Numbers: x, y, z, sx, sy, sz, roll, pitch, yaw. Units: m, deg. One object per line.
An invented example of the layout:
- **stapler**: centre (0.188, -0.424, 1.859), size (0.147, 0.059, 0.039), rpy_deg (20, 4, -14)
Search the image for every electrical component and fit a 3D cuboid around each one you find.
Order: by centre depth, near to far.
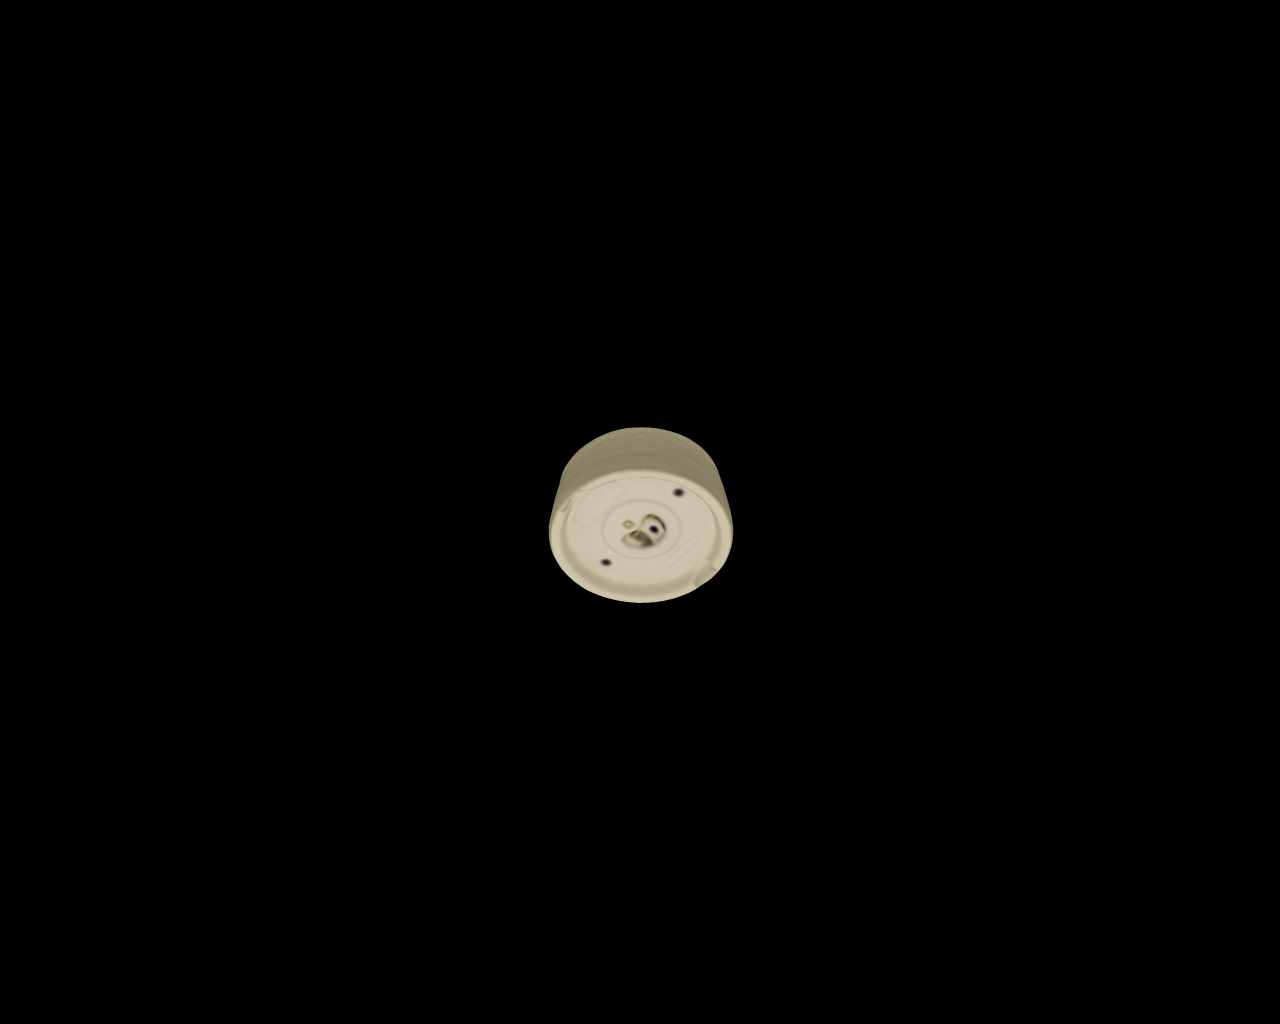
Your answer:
- **electrical component**: centre (0.001, -0.003, 0.650), size (0.108, 0.108, 0.060), rpy_deg (0, 41, 0)
